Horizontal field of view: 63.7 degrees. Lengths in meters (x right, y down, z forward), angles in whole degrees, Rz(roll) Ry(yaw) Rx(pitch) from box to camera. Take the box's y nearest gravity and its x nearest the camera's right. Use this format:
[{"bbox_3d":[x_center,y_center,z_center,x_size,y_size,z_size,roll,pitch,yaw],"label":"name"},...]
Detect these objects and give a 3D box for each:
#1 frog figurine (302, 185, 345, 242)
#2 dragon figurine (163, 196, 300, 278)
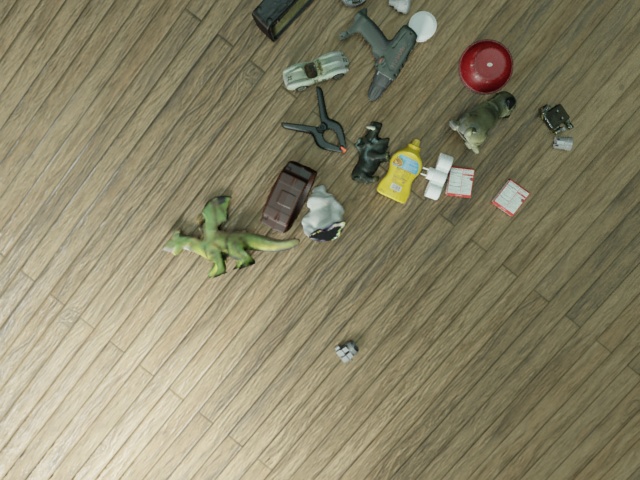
[{"bbox_3d":[0.005,-0.079,1.574,0.136,0.121,0.163,-29,58,15],"label":"frog figurine"},{"bbox_3d":[-0.285,-0.021,1.588,0.410,0.122,0.243,-21,87,5],"label":"dragon figurine"}]
